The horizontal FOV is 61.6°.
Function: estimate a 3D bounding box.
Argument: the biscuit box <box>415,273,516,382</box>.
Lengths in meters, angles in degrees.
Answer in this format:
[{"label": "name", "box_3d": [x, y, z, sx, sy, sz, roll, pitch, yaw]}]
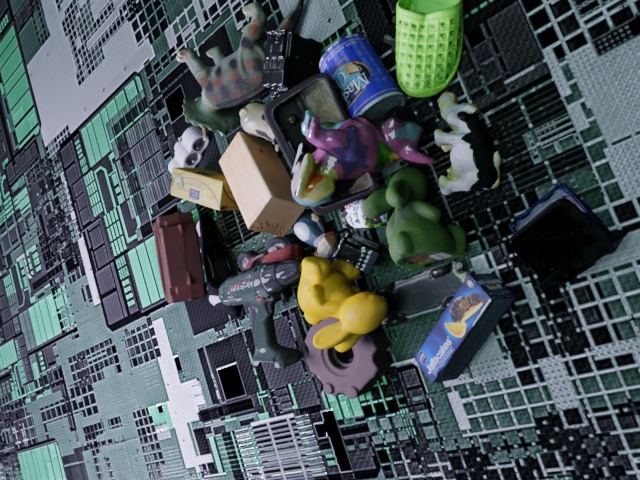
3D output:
[{"label": "biscuit box", "box_3d": [0.232, 0.146, 0.876, 0.059, 0.063, 0.202, 55, 133, 41]}]

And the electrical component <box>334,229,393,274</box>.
[{"label": "electrical component", "box_3d": [0.091, 0.028, 0.989, 0.119, 0.075, 0.047, 24, 108, 2]}]

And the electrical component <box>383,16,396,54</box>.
[{"label": "electrical component", "box_3d": [0.157, -0.353, 0.944, 0.094, 0.021, 0.063, 39, 114, 28]}]

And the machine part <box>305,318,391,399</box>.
[{"label": "machine part", "box_3d": [0.050, 0.218, 1.048, 0.180, 0.056, 0.179, 2, 93, 37]}]

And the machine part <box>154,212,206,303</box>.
[{"label": "machine part", "box_3d": [-0.328, 0.043, 1.242, 0.201, 0.087, 0.201, 160, 99, -69]}]

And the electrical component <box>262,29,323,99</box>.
[{"label": "electrical component", "box_3d": [-0.053, -0.329, 1.045, 0.058, 0.115, 0.134, 11, 100, 40]}]

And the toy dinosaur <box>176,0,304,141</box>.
[{"label": "toy dinosaur", "box_3d": [-0.160, -0.353, 1.130, 0.405, 0.131, 0.192, -23, 92, 31]}]

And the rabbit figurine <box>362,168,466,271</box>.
[{"label": "rabbit figurine", "box_3d": [0.147, -0.045, 0.913, 0.121, 0.159, 0.170, -28, 62, 45]}]

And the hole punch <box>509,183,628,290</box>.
[{"label": "hole punch", "box_3d": [0.354, -0.009, 0.796, 0.116, 0.092, 0.142, 41, 118, -7]}]

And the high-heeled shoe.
[{"label": "high-heeled shoe", "box_3d": [-0.222, 0.050, 1.204, 0.249, 0.086, 0.145, 46, 138, 44]}]

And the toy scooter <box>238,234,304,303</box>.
[{"label": "toy scooter", "box_3d": [-0.096, 0.071, 1.134, 0.184, 0.075, 0.135, -23, 80, 39]}]

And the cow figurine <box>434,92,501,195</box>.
[{"label": "cow figurine", "box_3d": [0.239, -0.160, 0.869, 0.098, 0.068, 0.167, -4, 95, 31]}]

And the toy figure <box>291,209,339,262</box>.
[{"label": "toy figure", "box_3d": [-0.002, -0.003, 1.071, 0.155, 0.058, 0.064, 45, 157, 24]}]

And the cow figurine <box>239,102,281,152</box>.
[{"label": "cow figurine", "box_3d": [-0.083, -0.229, 1.069, 0.195, 0.127, 0.085, 25, 111, 36]}]

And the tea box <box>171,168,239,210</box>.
[{"label": "tea box", "box_3d": [-0.247, -0.118, 1.219, 0.170, 0.098, 0.068, 18, 105, 33]}]

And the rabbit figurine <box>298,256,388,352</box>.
[{"label": "rabbit figurine", "box_3d": [0.039, 0.118, 0.951, 0.173, 0.121, 0.162, 18, 86, 42]}]

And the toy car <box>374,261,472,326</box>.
[{"label": "toy car", "box_3d": [0.176, 0.096, 0.943, 0.202, 0.056, 0.073, -24, 86, 32]}]

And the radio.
[{"label": "radio", "box_3d": [-0.001, -0.168, 0.965, 0.131, 0.073, 0.229, -26, 105, 2]}]

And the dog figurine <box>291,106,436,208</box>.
[{"label": "dog figurine", "box_3d": [0.073, -0.134, 0.890, 0.219, 0.108, 0.191, 9, 104, -9]}]

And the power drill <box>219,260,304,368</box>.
[{"label": "power drill", "box_3d": [-0.098, 0.147, 1.067, 0.232, 0.086, 0.207, -9, 104, 37]}]
